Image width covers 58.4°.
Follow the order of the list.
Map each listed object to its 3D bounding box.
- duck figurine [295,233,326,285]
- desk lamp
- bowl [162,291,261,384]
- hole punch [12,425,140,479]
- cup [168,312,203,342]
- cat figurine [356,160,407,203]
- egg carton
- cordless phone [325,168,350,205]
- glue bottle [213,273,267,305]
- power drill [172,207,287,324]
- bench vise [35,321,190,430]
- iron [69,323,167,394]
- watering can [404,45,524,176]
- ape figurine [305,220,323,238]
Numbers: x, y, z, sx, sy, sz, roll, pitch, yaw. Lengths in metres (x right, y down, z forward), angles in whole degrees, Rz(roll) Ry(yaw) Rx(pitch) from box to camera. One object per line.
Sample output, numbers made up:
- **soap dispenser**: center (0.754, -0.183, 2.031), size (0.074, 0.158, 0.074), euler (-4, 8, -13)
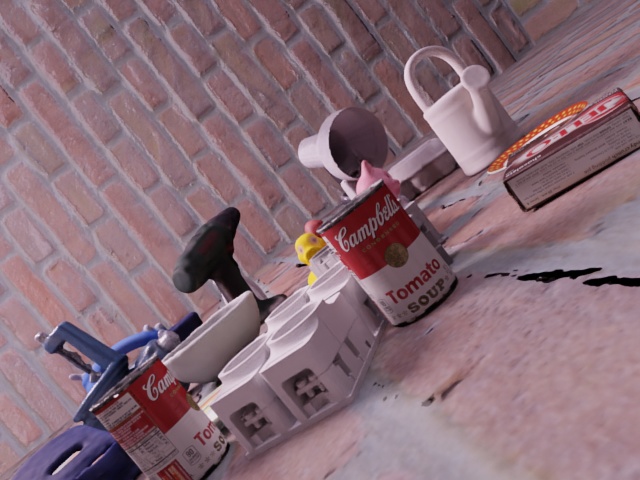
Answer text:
- **duck figurine**: center (-0.002, 0.027, 0.886), size (0.077, 0.086, 0.104), euler (-38, 4, 4)
- **desk lamp**: center (0.056, -0.112, 1.008), size (0.118, 0.213, 0.203), euler (-40, 5, -24)
- **bowl**: center (-0.142, 0.151, 0.816), size (0.167, 0.075, 0.167), euler (-38, 4, 4)
- **hole punch**: center (-0.269, 0.259, 0.637), size (0.101, 0.091, 0.109), euler (-34, 6, 42)
- **cup**: center (-0.233, 0.191, 1.022), size (0.092, 0.095, 0.117), euler (-40, 5, -21)
- **cat figurine**: center (0.090, -0.064, 0.865), size (0.067, 0.118, 0.128), euler (-36, 5, 22)
- **egg carton**: center (0.187, -0.130, 1.079), size (0.150, 0.069, 0.107), euler (-37, 5, 20)
- **cordless phone**: center (0.080, -0.135, 1.238), size (0.094, 0.185, 0.148), euler (-36, 5, 29)
- **glue bottle**: center (-0.183, 0.087, 1.177), size (0.078, 0.173, 0.037), euler (-39, 5, -10)
- **power drill**: center (-0.160, 0.058, 1.054), size (0.075, 0.208, 0.230), euler (-35, 5, 32)
- **bench vise**: center (-0.322, 0.194, 0.898), size (0.207, 0.220, 0.121), euler (-39, 5, -13)
- **iron**: center (-0.360, 0.250, 1.152), size (0.259, 0.141, 0.118), euler (-40, 5, -21)
- **watering can**: center (0.205, -0.202, 0.836), size (0.101, 0.194, 0.172), euler (-41, 5, -29)
- **ape figurine**: center (0.009, 0.004, 0.997), size (0.076, 0.092, 0.078), euler (-37, 5, 19)
